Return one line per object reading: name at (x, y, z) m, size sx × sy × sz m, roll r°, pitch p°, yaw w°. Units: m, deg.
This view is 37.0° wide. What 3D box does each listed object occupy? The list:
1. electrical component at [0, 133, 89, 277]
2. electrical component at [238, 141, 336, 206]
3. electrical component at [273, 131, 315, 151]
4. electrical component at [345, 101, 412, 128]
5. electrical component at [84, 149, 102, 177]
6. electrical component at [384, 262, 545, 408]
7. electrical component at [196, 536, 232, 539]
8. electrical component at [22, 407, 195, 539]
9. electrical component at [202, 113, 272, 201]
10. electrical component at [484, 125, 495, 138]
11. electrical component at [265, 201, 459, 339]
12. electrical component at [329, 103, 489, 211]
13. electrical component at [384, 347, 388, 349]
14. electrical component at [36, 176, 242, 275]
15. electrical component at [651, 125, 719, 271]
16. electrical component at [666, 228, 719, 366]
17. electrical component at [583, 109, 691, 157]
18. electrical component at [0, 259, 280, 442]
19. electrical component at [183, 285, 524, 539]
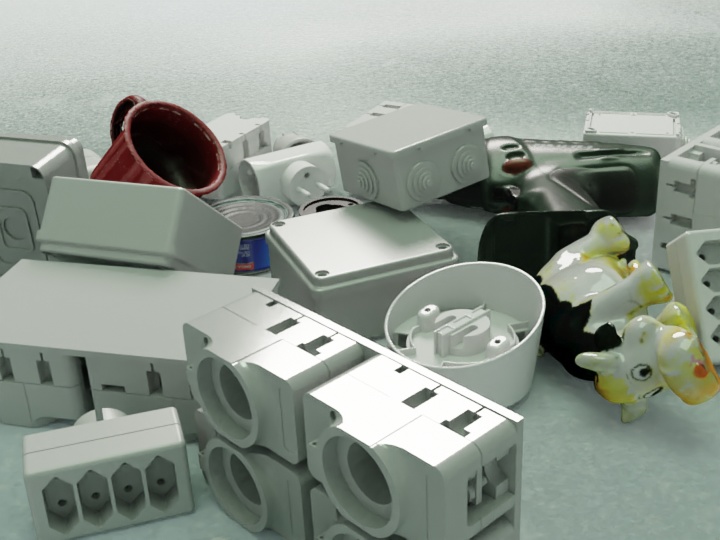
electrical component at (-0.248, -0.044, 0.821) m, size 0.078 × 0.113 × 0.057 m, roll 6°, pitch 31°, yaw 17°
electrical component at (-0.056, -0.079, 0.947) m, size 0.077 × 0.044 × 0.079 m, roll -17°, pitch 30°, yaw -27°
electrical component at (-0.060, -0.110, 1.015) m, size 0.040 × 0.040 × 0.046 m, roll -11°, pitch 22°, yaw -15°
electrical component at (0.031, -0.121, 1.016) m, size 0.056 × 0.050 × 0.089 m, roll 11°, pitch 30°, yaw 26°
electrical component at (-0.258, -0.064, 0.925) m, size 0.095 × 0.053 × 0.059 m, roll -18°, pitch 30°, yaw -27°
electrical component at (0.065, 0.043, 0.673) m, size 0.099 × 0.064 × 0.099 m, roll -2°, pitch 27°, yaw 1°
electrical component at (-0.071, 0.147, 0.506) m, size 0.062 × 0.043 × 0.043 m, roll 10°, pitch 29°, yaw 25°
electrical component at (-0.141, 0.102, 0.595) m, size 0.083 × 0.047 × 0.075 m, roll -10°, pitch 28°, yaw -14°
electrical component at (-0.124, -0.101, 0.984) m, size 0.050 × 0.055 × 0.089 m, roll 12°, pitch 30°, yaw 26°
electrical component at (0.089, -0.109, 0.998) m, size 0.065 × 0.044 × 0.044 m, roll -17°, pitch 30°, yaw -17°
electrical component at (0.000, 0.000, 0.773) m, size 0.109 × 0.056 × 0.108 m, roll -13°, pitch 29°, yaw -19°
electrical component at (0.039, -0.086, 0.812) m, size 0.100 × 0.048 × 0.100 m, roll -23°, pitch 26°, yaw -27°
electrical component at (-0.021, 0.072, 0.647) m, size 0.081 × 0.043 × 0.043 m, roll -6°, pitch 27°, yaw -3°
electrical component at (-0.156, -0.024, 0.778) m, size 0.109 × 0.056 × 0.109 m, roll 6°, pitch -11°, yaw 18°
electrical component at (0.292, -0.059, 0.825) m, size 0.062 × 0.089 × 0.150 m, roll 21°, pitch 35°, yaw 38°
electrical component at (0.228, 0.021, 0.702) m, size 0.047 × 0.083 × 0.075 m, roll -5°, pitch -11°, yaw -5°
electrical component at (0.244, -0.101, 0.944) m, size 0.096 × 0.061 × 0.061 m, roll 4°, pitch 28°, yaw 14°
electrical component at (-0.153, 0.049, 0.686) m, size 0.186 × 0.060 × 0.105 m, roll 4°, pitch 28°, yaw 13°
electrical component at (-0.012, 0.093, 0.536) m, size 0.060 × 0.105 × 0.186 m, roll -25°, pitch 34°, yaw -37°
